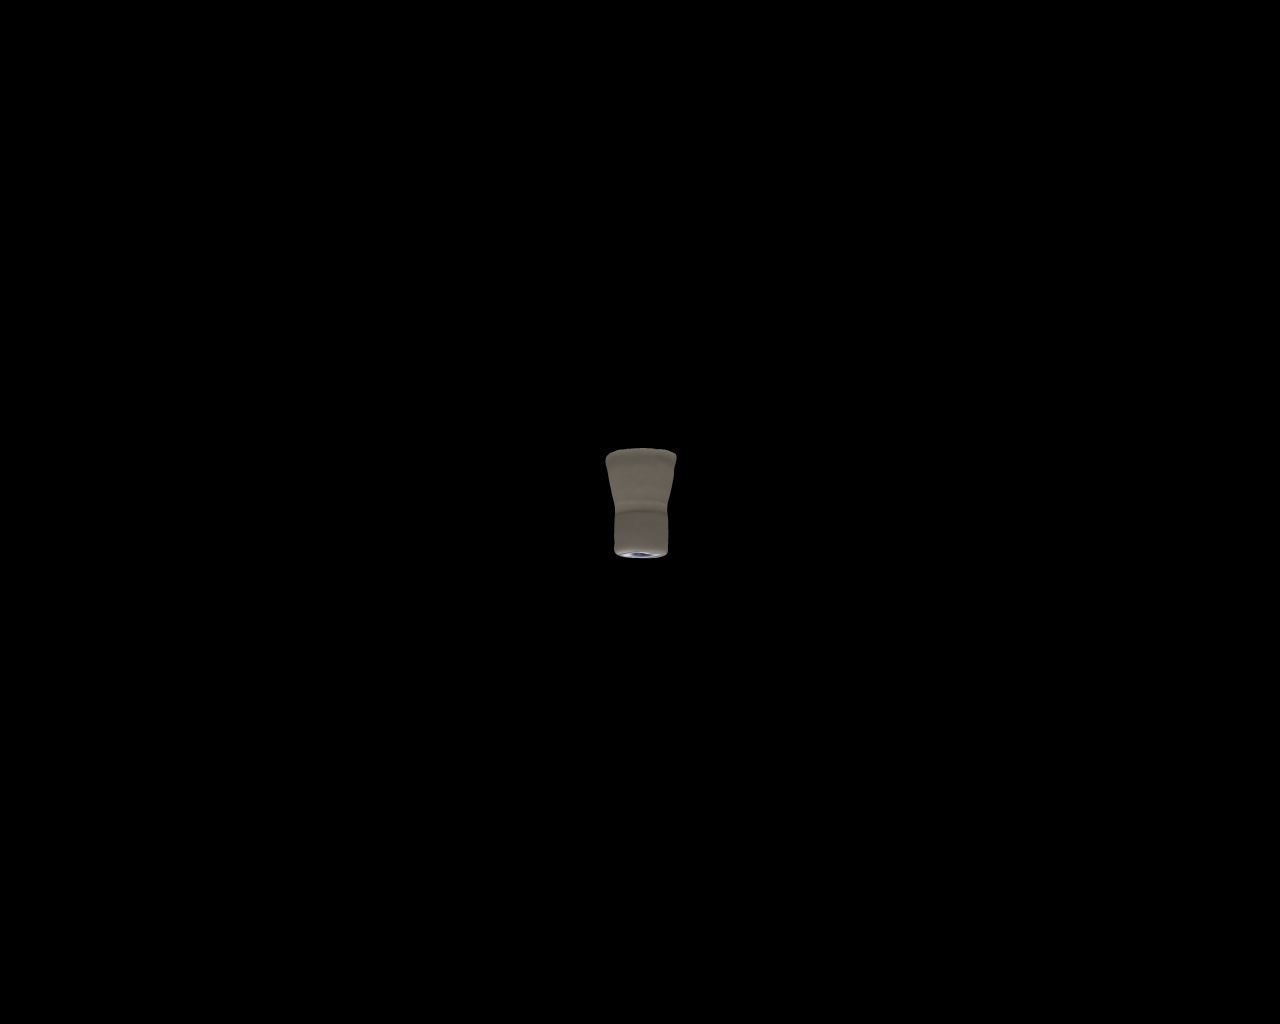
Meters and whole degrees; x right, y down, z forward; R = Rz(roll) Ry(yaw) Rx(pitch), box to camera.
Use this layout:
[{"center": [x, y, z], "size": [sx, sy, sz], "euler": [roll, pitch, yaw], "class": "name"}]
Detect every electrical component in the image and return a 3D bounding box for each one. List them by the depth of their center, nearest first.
[{"center": [0.001, -0.003, 0.650], "size": [0.044, 0.065, 0.044], "euler": [0, -11, 0], "class": "electrical component"}]
